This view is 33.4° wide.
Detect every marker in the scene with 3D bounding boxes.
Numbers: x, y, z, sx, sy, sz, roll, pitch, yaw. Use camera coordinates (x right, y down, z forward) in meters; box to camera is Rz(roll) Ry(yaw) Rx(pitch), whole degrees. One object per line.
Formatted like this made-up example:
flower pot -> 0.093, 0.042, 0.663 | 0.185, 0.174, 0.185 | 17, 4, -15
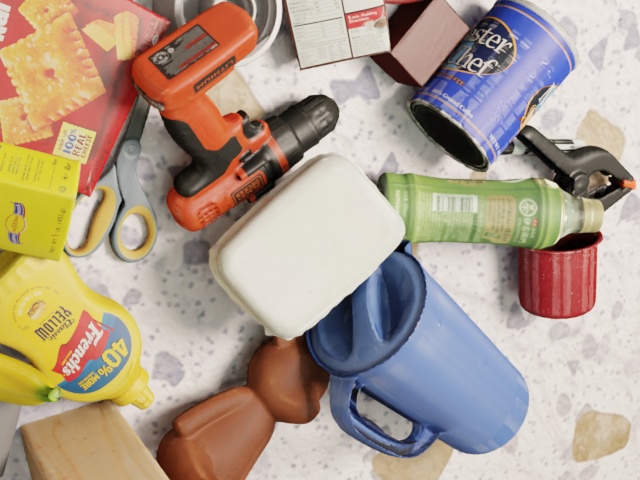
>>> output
marker -> 0.227, -0.098, 1.125 | 0.120, 0.020, 0.020 | -2, 104, -26

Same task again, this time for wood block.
wood block -> -0.183, 0.223, 0.903 | 0.090, 0.206, 0.091 | -16, 110, -22

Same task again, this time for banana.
banana -> -0.301, 0.097, 0.883 | 0.198, 0.070, 0.037 | 19, 60, 0

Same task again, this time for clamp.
clamp -> 0.259, -0.070, 1.121 | 0.171, 0.039, 0.120 | -12, 118, -27

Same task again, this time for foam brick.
foam brick -> 0.093, -0.191, 1.017 | 0.051, 0.053, 0.078 | 43, 84, -28

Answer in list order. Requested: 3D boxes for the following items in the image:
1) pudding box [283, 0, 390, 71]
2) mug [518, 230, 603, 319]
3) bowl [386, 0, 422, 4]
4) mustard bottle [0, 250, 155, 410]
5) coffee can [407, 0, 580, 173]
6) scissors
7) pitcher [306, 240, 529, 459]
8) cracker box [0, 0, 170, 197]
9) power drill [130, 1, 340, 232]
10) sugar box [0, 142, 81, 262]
pudding box -> 0.012, -0.215, 0.951 | 0.090, 0.039, 0.113 | -11, 122, 3
mug -> 0.258, 0.028, 1.142 | 0.117, 0.093, 0.081 | -37, 128, -53
bowl -> 0.070, -0.297, 0.956 | 0.162, 0.055, 0.162 | -1, 123, -2
mustard bottle -> -0.214, 0.086, 0.937 | 0.096, 0.058, 0.191 | -45, 118, -6
coffee can -> 0.167, -0.151, 1.035 | 0.140, 0.103, 0.102 | -49, 118, -7
scissors -> -0.157, -0.065, 0.950 | 0.096, 0.016, 0.202 | 33, 88, -30
pitcher -> 0.102, 0.129, 1.044 | 0.149, 0.145, 0.242 | -39, 131, 12
cracker box -> -0.249, -0.152, 0.850 | 0.213, 0.072, 0.164 | 25, 92, -28
power drill -> -0.070, -0.110, 0.915 | 0.184, 0.057, 0.187 | -38, 145, -13
sugar box -> -0.281, -0.041, 0.831 | 0.176, 0.048, 0.093 | 11, 142, -15
